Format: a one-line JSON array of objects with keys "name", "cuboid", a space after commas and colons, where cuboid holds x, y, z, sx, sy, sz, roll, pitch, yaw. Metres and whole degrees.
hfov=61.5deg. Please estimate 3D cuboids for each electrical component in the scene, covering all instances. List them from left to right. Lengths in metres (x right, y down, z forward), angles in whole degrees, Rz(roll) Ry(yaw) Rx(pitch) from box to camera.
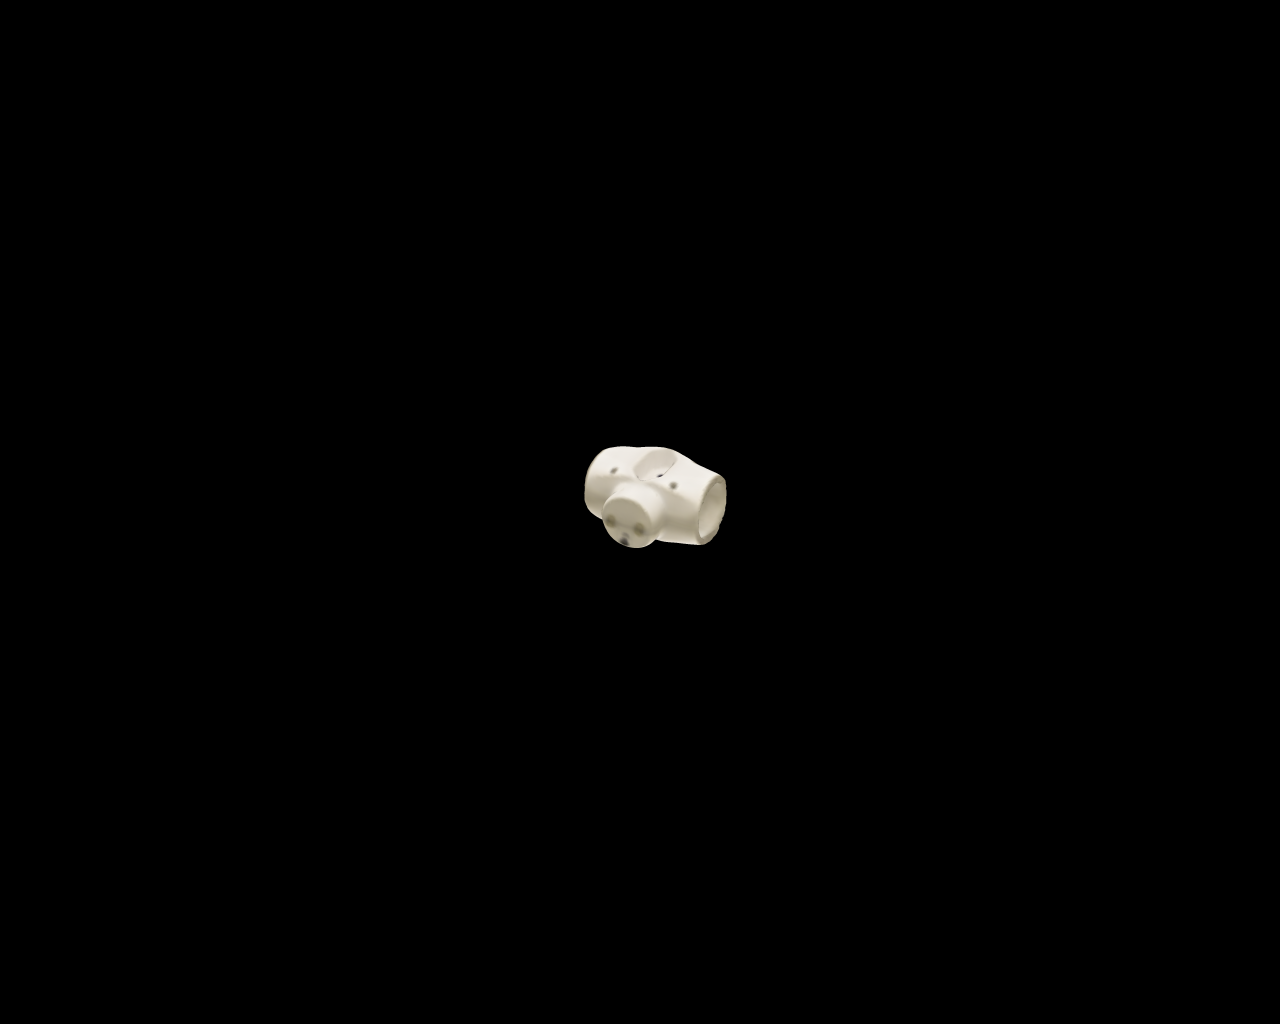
[{"name": "electrical component", "cuboid": [0.001, -0.003, 0.650, 0.077, 0.043, 0.079, 17, 36, 24]}]
